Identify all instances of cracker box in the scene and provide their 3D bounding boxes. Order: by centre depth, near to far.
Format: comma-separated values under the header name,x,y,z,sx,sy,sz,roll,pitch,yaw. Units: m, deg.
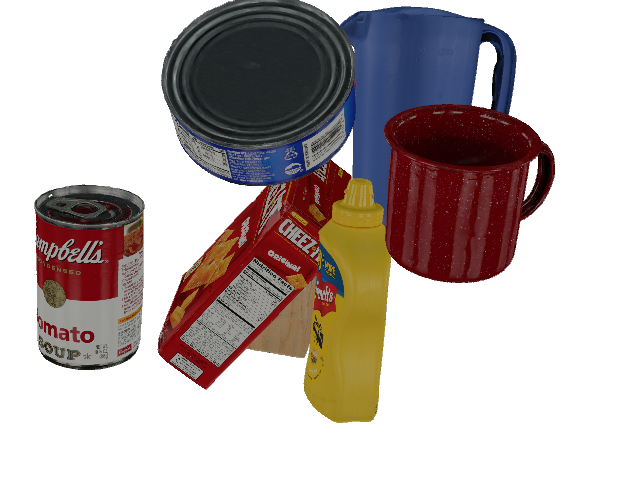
name,x,y,z,sx,sy,sz,roll,pitch,yaw
cracker box,-0.065,0.021,1.060,0.072,0.214,0.164,37,23,-14

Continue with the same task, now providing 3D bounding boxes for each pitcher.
name,x,y,z,sx,sy,sz,roll,pitch,yaw
pitcher,0.104,-0.119,1.112,0.149,0.243,0.144,12,15,33

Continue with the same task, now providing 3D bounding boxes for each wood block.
name,x,y,z,sx,sy,sz,roll,pitch,yaw
wood block,-0.048,0.042,1.450,0.090,0.206,0.090,9,22,6

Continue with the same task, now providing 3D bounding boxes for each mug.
name,x,y,z,sx,sy,sz,roll,pitch,yaw
mug,0.093,-0.030,0.654,0.117,0.081,0.093,-13,34,-25

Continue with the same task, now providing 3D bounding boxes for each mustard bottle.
name,x,y,z,sx,sy,sz,roll,pitch,yaw
mustard bottle,0.024,0.044,0.867,0.058,0.192,0.096,1,18,-14

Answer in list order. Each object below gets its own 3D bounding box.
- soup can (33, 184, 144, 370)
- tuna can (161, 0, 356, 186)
name,x,y,z,sx,sy,sz,roll,pitch,yaw
soup can,-0.149,0.023,0.687,0.068,0.102,0.068,5,23,-2
tuna can,-0.026,-0.067,0.481,0.086,0.086,0.034,0,-31,5
